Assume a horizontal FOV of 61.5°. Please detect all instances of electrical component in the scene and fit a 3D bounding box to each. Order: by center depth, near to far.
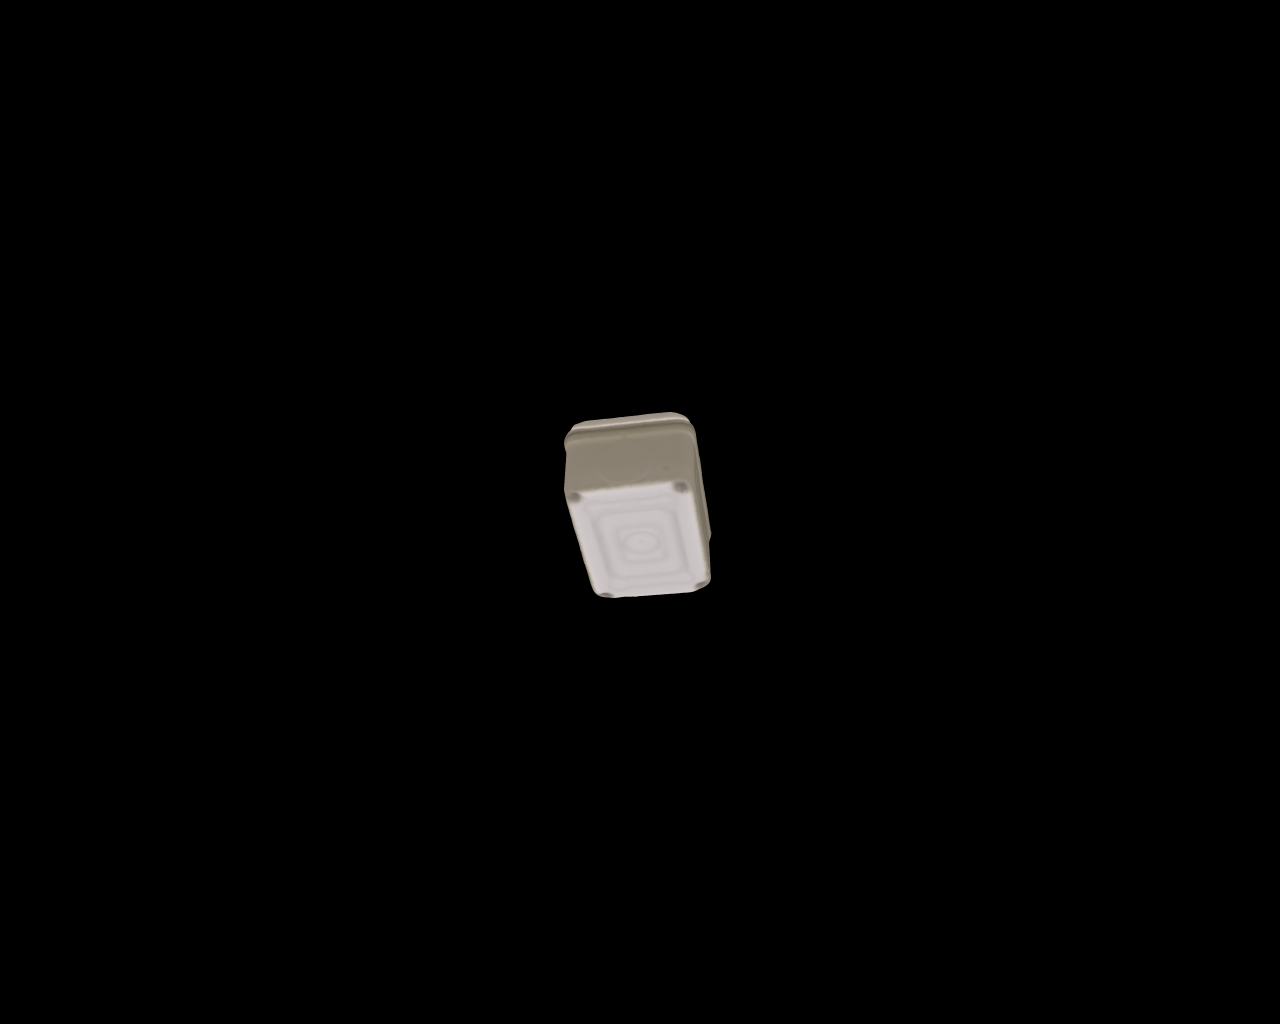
[{"bbox_3d":[0.001,-0.003,0.650,0.078,0.057,0.113,-5,-40,6],"label":"electrical component"}]
